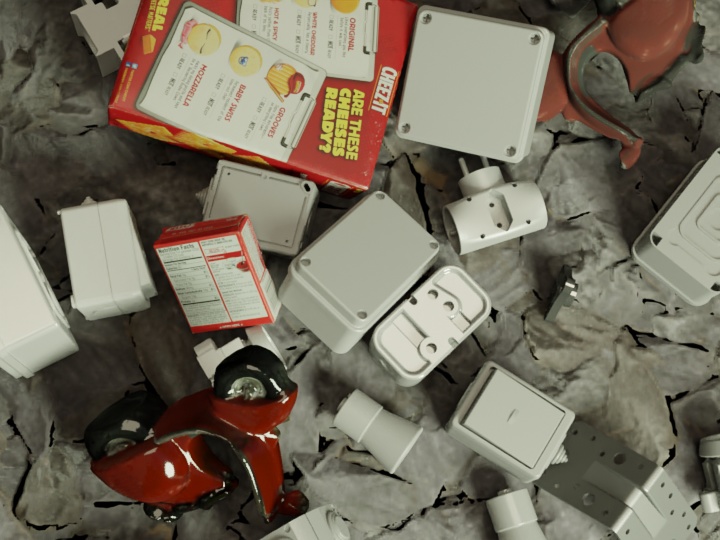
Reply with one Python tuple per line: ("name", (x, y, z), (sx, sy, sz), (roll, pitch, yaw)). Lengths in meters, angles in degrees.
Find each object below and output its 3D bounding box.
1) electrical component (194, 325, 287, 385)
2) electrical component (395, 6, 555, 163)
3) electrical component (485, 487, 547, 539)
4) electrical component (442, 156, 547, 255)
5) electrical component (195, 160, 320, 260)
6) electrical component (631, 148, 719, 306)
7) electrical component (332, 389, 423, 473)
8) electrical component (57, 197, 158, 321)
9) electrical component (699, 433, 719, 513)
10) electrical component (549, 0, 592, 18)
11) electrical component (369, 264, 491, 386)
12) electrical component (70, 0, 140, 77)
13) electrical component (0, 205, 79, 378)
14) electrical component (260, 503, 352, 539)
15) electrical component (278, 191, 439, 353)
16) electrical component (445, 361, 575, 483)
("electrical component", (-0.092, 0.075, 0.856), (0.055, 0.048, 0.066), (-31, 81, -2))
("electrical component", (0.095, -0.153, 0.883), (0.109, 0.056, 0.108), (14, 105, 15))
("electrical component", (0.124, 0.204, 0.843), (0.044, 0.044, 0.065), (-16, 74, -7))
("electrical component", (0.106, -0.061, 0.900), (0.077, 0.043, 0.079), (-18, 79, -7))
("electrical component", (-0.086, -0.048, 0.875), (0.096, 0.061, 0.061), (14, 86, 4))
("electrical component", (0.291, -0.035, 0.899), (0.078, 0.057, 0.113), (40, 78, 5))
("electrical component", (0.011, 0.125, 0.854), (0.065, 0.044, 0.044), (34, 77, 9))
("electrical component", (-0.201, -0.015, 0.861), (0.061, 0.061, 0.096), (-11, 78, -6))
("electrical component", (0.300, 0.160, 0.862), (0.066, 0.048, 0.055), (-11, 85, -6))
("electrical component", (0.190, -0.285, 0.954), (0.100, 0.048, 0.099), (43, 79, 6))
("electrical component", (0.055, 0.046, 0.864), (0.095, 0.059, 0.053), (-42, 83, -11))
("electrical component", (-0.204, -0.205, 0.914), (0.064, 0.042, 0.081), (-30, 81, -11))
("electrical component", (-0.269, 0.019, 0.825), (0.056, 0.108, 0.108), (-27, 80, -12))
("electrical component", (-0.041, 0.215, 0.810), (0.080, 0.080, 0.051), (-27, 75, -9))
("electrical component", (0.000, 0.000, 0.854), (0.078, 0.057, 0.113), (43, 56, 6))
("electrical component", (0.123, 0.123, 0.847), (0.096, 0.061, 0.061), (32, 77, 7))
